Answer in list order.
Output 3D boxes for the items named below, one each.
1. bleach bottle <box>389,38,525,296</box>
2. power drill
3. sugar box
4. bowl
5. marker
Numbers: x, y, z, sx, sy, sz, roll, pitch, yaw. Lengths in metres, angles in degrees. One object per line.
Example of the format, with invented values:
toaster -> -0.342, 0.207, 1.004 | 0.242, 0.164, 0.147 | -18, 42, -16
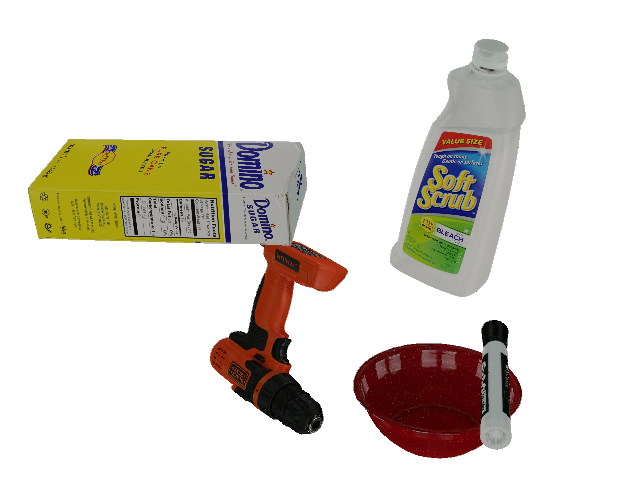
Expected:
bleach bottle -> 0.132, -0.071, 1.004 | 0.103, 0.251, 0.068 | 26, 40, 26
power drill -> -0.038, 0.103, 1.198 | 0.057, 0.188, 0.185 | 13, 12, -47
sugar box -> -0.101, -0.036, 0.741 | 0.176, 0.048, 0.093 | -1, 28, 7
bowl -> 0.112, 0.162, 1.037 | 0.162, 0.055, 0.162 | -1, 25, 0
marker -> 0.115, 0.090, 0.700 | 0.020, 0.020, 0.121 | 0, 30, 9
